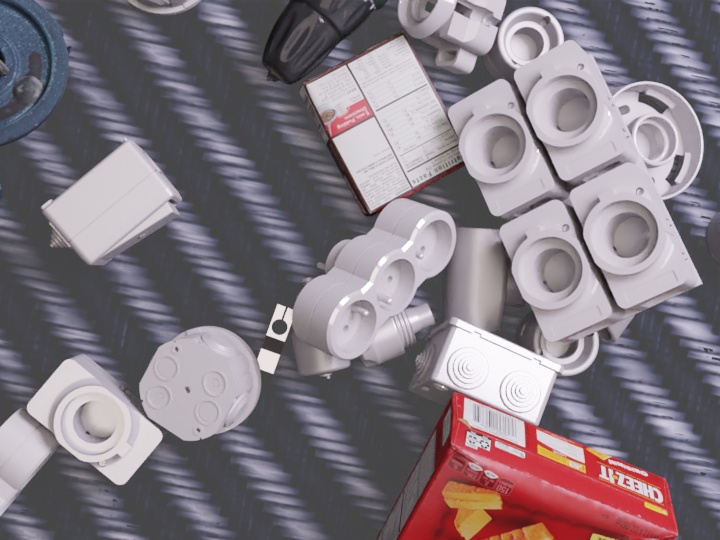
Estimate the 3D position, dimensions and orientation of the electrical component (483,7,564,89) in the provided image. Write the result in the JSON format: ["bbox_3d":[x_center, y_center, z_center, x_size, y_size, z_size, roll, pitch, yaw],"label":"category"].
[{"bbox_3d":[0.124,-0.168,0.812,0.055,0.047,0.055,0,90,-4],"label":"electrical component"}]

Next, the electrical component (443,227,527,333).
[{"bbox_3d":[0.104,0.008,0.813,0.079,0.044,0.077,3,90,-4],"label":"electrical component"}]

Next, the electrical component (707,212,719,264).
[{"bbox_3d":[0.343,-0.033,0.814,0.138,0.074,0.052,-11,91,-4],"label":"electrical component"}]

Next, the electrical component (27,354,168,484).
[{"bbox_3d":[-0.191,0.109,0.787,0.089,0.056,0.050,40,88,-3],"label":"electrical component"}]

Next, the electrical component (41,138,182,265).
[{"bbox_3d":[-0.182,-0.041,0.785,0.096,0.062,0.061,-40,93,-3],"label":"electrical component"}]

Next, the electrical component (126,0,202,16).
[{"bbox_3d":[-0.147,-0.232,0.792,0.080,0.051,0.080,0,90,-4],"label":"electrical component"}]

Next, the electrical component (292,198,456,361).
[{"bbox_3d":[0.000,0.000,0.783,0.138,0.074,0.052,-45,134,-23],"label":"electrical component"}]

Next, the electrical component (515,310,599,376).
[{"bbox_3d":[0.150,0.054,0.813,0.055,0.047,0.055,0,88,-5],"label":"electrical component"}]

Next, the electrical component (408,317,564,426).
[{"bbox_3d":[0.088,0.080,0.786,0.100,0.099,0.048,24,76,-4],"label":"electrical component"}]

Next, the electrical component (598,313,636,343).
[{"bbox_3d":[0.202,0.018,0.822,0.065,0.044,0.044,-41,93,-7],"label":"electrical component"}]

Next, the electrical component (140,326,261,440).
[{"bbox_3d":[-0.117,0.083,0.787,0.080,0.051,0.080,1,94,13],"label":"electrical component"}]

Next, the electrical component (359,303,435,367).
[{"bbox_3d":[0.024,0.044,0.808,0.062,0.043,0.043,-21,91,-5],"label":"electrical component"}]

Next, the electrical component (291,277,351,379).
[{"bbox_3d":[-0.032,0.044,0.806,0.040,0.040,0.078,-11,90,-4],"label":"electrical component"}]

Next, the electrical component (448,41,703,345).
[{"bbox_3d":[0.147,-0.054,0.759,0.105,0.060,0.186,-27,75,22],"label":"electrical component"}]

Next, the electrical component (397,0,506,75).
[{"bbox_3d":[0.065,-0.191,0.793,0.057,0.058,0.078,18,90,-35],"label":"electrical component"}]

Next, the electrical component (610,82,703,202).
[{"bbox_3d":[0.208,-0.093,0.822,0.099,0.064,0.099,2,85,-17],"label":"electrical component"}]

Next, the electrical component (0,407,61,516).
[{"bbox_3d":[-0.290,0.154,0.782,0.074,0.052,0.138,40,88,-3],"label":"electrical component"}]
